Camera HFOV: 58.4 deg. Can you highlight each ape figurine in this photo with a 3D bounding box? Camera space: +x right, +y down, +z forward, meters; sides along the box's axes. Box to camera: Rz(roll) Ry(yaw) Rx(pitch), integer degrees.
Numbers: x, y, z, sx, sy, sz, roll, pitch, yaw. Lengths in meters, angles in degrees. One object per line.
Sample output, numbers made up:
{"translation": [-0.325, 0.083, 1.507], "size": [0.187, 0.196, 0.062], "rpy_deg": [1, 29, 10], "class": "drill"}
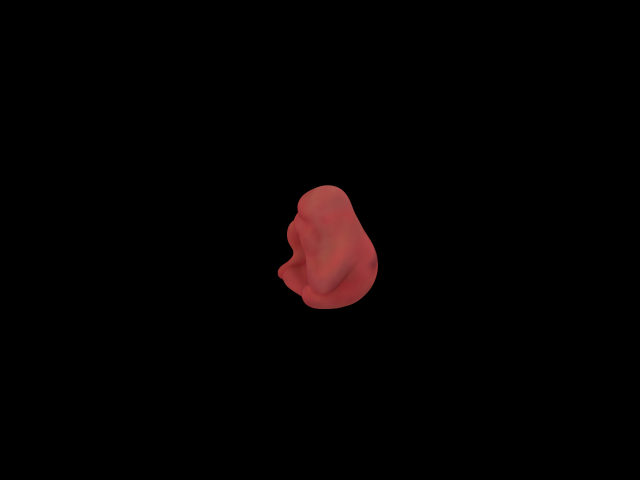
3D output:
{"translation": [0.004, 0.001, 0.400], "size": [0.076, 0.092, 0.078], "rpy_deg": [4, 39, 5], "class": "ape figurine"}
